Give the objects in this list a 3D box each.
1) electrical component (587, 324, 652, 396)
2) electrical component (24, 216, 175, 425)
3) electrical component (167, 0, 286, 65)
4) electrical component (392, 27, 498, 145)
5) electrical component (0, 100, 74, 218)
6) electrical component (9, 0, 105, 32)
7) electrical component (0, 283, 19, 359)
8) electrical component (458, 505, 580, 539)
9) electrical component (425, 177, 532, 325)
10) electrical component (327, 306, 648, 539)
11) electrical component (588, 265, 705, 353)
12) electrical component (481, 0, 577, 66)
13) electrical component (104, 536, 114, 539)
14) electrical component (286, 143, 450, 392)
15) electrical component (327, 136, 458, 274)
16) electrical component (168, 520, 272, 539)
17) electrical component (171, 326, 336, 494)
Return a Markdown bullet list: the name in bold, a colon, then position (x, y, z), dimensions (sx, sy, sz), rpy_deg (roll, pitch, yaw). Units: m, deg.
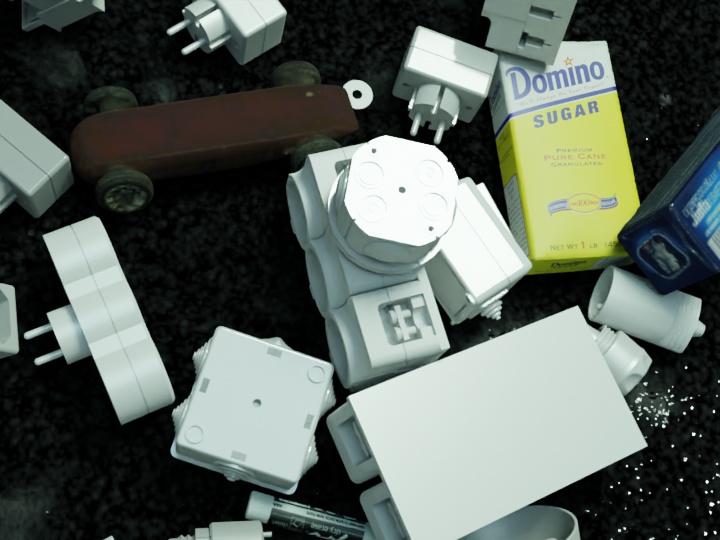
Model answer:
- **electrical component**: position (0.174, 0.060, 0.775), dimensions (0.062, 0.043, 0.043), rpy_deg (42, 71, 5)
- **electrical component**: position (-0.183, 0.039, 0.712), dimensions (0.074, 0.052, 0.138), rpy_deg (-23, 79, -15)
- **electrical component**: position (-0.106, -0.186, 0.798), dimensions (0.077, 0.047, 0.065), rpy_deg (-35, 82, -18)
- **electrical component**: position (0.059, -0.131, 0.810), dimensions (0.066, 0.047, 0.076), rpy_deg (19, 70, -4)
- **electrical component**: position (-0.247, -0.063, 0.734), dimensions (0.066, 0.047, 0.076), rpy_deg (40, 71, 3)
- **electrical component**: position (-0.222, -0.207, 0.768), dimensions (0.081, 0.064, 0.042), rpy_deg (-15, 72, 28)
- **electrical component**: position (-0.278, 0.035, 0.690), dimensions (0.076, 0.083, 0.047), rpy_deg (-16, 73, 25)
- **electrical component**: position (0.096, 0.192, 0.694), dimensions (0.099, 0.099, 0.064), rpy_deg (-11, 82, -13)
- **electrical component**: position (0.079, -0.009, 0.769), dimensions (0.061, 0.061, 0.096), rpy_deg (-32, 81, -17)
- **electrical component**: position (0.083, 0.109, 0.719), dimensions (0.186, 0.060, 0.105), rpy_deg (-19, 77, -26)
- **electrical component**: position (0.214, 0.031, 0.790), dimensions (0.081, 0.043, 0.043), rpy_deg (20, 71, -3)
- **electrical component**: position (0.137, -0.242, 0.813), dimensions (0.062, 0.089, 0.150), rpy_deg (15, 52, 2)
- **electrical component**: position (-0.157, 0.207, 0.633), dimensions (0.057, 0.113, 0.078), rpy_deg (-24, 79, -19)
- **electrical component**: position (0.000, 0.000, 0.737), dimensions (0.062, 0.089, 0.150), rpy_deg (-14, 76, -14)
- **electrical component**: position (0.021, -0.041, 0.677), dimensions (0.080, 0.051, 0.080), rpy_deg (3, 72, -9)
- **electrical component**: position (-0.095, 0.182, 0.690), dimensions (0.078, 0.040, 0.040), rpy_deg (0, 73, -10)
- **electrical component**: position (-0.070, 0.093, 0.717), dimensions (0.100, 0.048, 0.099), rpy_deg (19, 71, -4)
